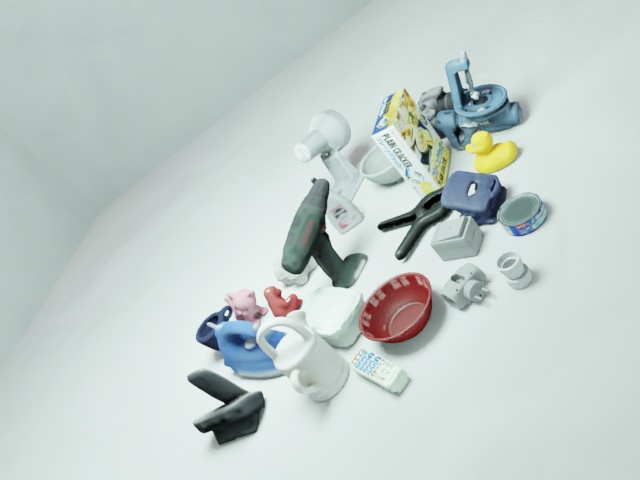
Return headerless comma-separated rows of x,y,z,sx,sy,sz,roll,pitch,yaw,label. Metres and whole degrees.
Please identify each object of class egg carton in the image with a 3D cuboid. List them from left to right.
-0.052,0.047,1.475,0.107,0.069,0.150,-6,45,50,egg carton

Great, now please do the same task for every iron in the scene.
-0.140,0.222,1.265,0.257,0.142,0.119,-12,41,46,iron

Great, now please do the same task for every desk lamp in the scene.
0.028,-0.232,1.606,0.117,0.214,0.203,-13,40,45,desk lamp

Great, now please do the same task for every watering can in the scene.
-0.042,0.210,1.092,0.101,0.194,0.172,-42,27,3,watering can

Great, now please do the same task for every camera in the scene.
0.325,-0.346,1.496,0.136,0.101,0.143,-9,43,48,camera

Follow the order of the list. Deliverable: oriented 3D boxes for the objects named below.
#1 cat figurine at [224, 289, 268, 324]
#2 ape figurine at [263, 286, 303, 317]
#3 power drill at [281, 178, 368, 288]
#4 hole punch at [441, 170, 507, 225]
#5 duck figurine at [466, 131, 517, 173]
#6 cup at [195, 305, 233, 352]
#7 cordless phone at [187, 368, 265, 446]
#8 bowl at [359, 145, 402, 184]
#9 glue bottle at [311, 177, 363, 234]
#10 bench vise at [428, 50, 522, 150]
-0.197,0.163,1.451,0.127,0.118,0.067,-4,46,51,cat figurine
-0.098,0.145,1.372,0.077,0.092,0.076,3,52,55,ape figurine
0.012,0.005,1.297,0.075,0.209,0.230,-8,44,48,power drill
0.312,-0.091,1.160,0.100,0.091,0.109,-11,41,46,hole punch
0.368,-0.201,1.247,0.104,0.086,0.077,-16,38,42,duck figurine
-0.241,0.231,1.437,0.091,0.095,0.118,5,54,56,cup
-0.219,0.327,1.173,0.147,0.185,0.094,-31,30,22,cordless phone
0.191,-0.202,1.498,0.167,0.075,0.167,-32,29,21,bowl
0.032,-0.095,1.450,0.078,0.173,0.037,-37,28,11,glue bottle
0.327,-0.315,1.318,0.207,0.220,0.121,-29,31,26,bench vise
